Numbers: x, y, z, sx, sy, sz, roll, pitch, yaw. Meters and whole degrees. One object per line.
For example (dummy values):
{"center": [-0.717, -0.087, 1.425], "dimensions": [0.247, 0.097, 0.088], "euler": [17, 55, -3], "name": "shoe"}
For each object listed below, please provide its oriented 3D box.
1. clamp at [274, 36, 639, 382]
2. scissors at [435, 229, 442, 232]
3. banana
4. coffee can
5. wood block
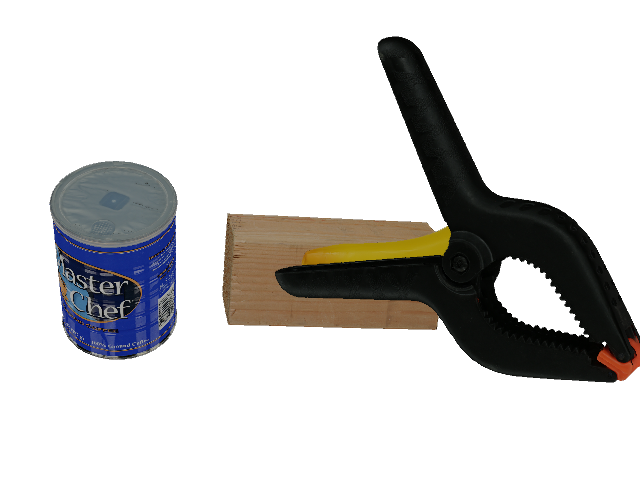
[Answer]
{"center": [0.080, -0.002, 0.564], "dimensions": [0.210, 0.165, 0.036], "euler": [29, 25, 25], "name": "clamp"}
{"center": [0.117, 0.029, 1.207], "dimensions": [0.201, 0.016, 0.096], "euler": [-11, 41, -33], "name": "scissors"}
{"center": [0.076, 0.006, 0.814], "dimensions": [0.197, 0.037, 0.070], "euler": [-22, 45, -38], "name": "banana"}
{"center": [-0.174, 0.018, 0.915], "dimensions": [0.102, 0.140, 0.103], "euler": [4, 42, -3], "name": "coffee can"}
{"center": [0.010, 0.031, 1.057], "dimensions": [0.206, 0.091, 0.090], "euler": [3, 16, -10], "name": "wood block"}
